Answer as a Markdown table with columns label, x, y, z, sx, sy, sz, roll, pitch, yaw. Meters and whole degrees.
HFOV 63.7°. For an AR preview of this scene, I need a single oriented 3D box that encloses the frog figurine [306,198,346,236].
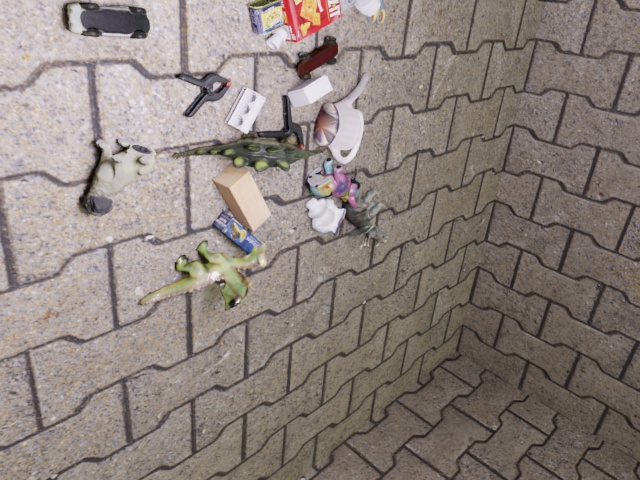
| label | x | y | z | sx | sy | sz | roll | pitch | yaw |
| --- | --- | --- | --- | --- | --- | --- | --- | --- | --- |
| frog figurine | 0.006 | -0.102 | 2.018 | 0.158 | 0.124 | 0.136 | 25 | 103 | -17 |

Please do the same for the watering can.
| label | x | y | z | sx | sy | sz | roll | pitch | yaw |
| --- | --- | --- | --- | --- | --- | --- | --- | --- | --- |
| watering can | 0.087 | -0.453 | 1.881 | 0.225 | 0.104 | 0.345 | 0 | 102 | -49 |

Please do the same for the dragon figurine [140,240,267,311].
| label | x | y | z | sx | sy | sz | roll | pitch | yaw |
| --- | --- | --- | --- | --- | --- | --- | --- | --- | --- |
| dragon figurine | -0.332 | 0.131 | 1.622 | 0.416 | 0.245 | 0.119 | -41 | 143 | -29 |
